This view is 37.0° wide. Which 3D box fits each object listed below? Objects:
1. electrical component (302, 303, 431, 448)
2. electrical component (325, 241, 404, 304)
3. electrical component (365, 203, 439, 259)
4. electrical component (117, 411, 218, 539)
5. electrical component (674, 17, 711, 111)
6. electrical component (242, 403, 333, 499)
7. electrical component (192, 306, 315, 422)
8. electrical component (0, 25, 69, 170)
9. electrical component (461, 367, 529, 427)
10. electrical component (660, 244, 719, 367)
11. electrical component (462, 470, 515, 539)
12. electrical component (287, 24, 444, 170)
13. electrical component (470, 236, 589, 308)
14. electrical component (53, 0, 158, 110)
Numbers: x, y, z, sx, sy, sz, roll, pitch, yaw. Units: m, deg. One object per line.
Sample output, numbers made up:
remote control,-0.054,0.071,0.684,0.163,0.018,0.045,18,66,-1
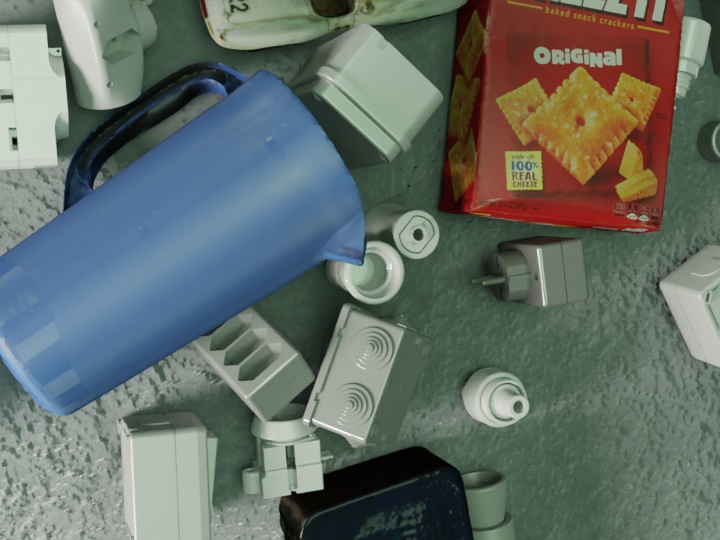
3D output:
electrical component,0.008,0.077,0.764,0.048,0.100,0.099,19,87,18
electrical component,0.000,0.000,0.773,0.044,0.065,0.044,-1,94,-19
electrical component,0.031,-0.027,0.782,0.044,0.065,0.044,-1,94,-18
electrical component,-0.131,0.150,0.741,0.061,0.062,0.096,-3,95,-18
electrical component,0.255,-0.167,0.861,0.040,0.040,0.078,12,90,-19
electrical component,-0.053,0.128,0.775,0.066,0.048,0.055,-6,102,-16
electrical component,-0.072,0.068,0.755,0.047,0.083,0.075,-41,143,-12
electrical component,-0.221,-0.111,0.700,0.056,0.050,0.089,-5,95,-17
electrical component,0.107,0.098,0.817,0.043,0.062,0.043,-1,94,-18
electrical component,0.297,0.035,0.881,0.062,0.061,0.096,-36,112,-13
electrical component,0.095,0.188,0.829,0.045,0.045,0.055,-12,97,-18
electrical component,-0.005,-0.114,0.740,0.078,0.113,0.057,41,78,-17
electrical component,0.122,0.003,0.814,0.077,0.066,0.047,-9,96,-18
electrical component,-0.162,-0.157,0.715,0.079,0.043,0.077,-45,140,-45
